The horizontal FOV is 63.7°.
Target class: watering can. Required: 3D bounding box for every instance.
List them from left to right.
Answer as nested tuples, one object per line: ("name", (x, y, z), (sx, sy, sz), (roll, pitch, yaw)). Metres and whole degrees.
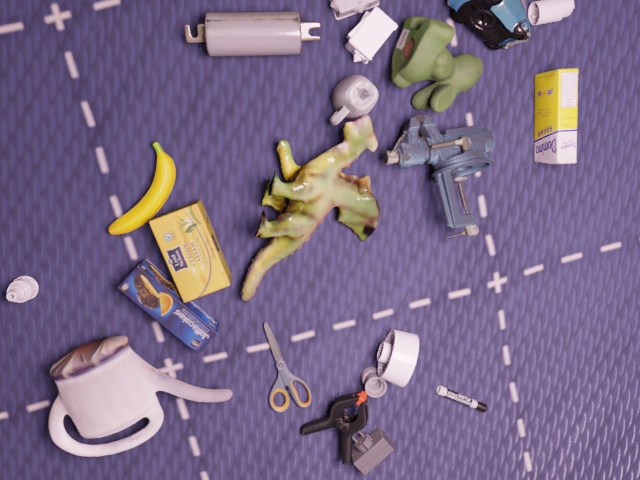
("watering can", (-0.363, 0.283, 0.988), (0.348, 0.222, 0.105), (-22, 11, -2))

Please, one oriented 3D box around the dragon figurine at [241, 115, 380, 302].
("dragon figurine", (0.003, -0.050, 0.987), (0.242, 0.404, 0.124), (11, 20, -15))
